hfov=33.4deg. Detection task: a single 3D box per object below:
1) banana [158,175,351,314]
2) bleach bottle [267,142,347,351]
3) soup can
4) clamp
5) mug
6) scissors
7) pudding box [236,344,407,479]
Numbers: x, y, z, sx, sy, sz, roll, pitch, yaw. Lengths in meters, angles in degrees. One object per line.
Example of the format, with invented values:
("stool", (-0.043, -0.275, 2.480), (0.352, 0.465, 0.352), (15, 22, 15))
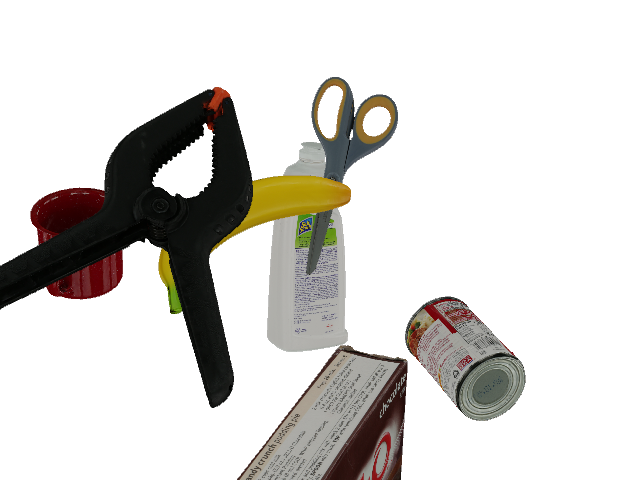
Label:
("banana", (-0.065, -0.013, 0.899), (0.197, 0.069, 0.037), (-34, -7, -24))
("bleach bottle", (-0.010, 0.006, 1.296), (0.102, 0.251, 0.068), (-6, 19, -31))
("soup can", (0.127, 0.103, 0.940), (0.068, 0.068, 0.102), (0, 26, -24))
("clamp", (-0.092, -0.005, 0.663), (0.164, 0.209, 0.036), (27, -29, 6))
("mug", (-0.243, 0.011, 1.062), (0.093, 0.081, 0.117), (9, 34, 7))
("scissors", (0.031, -0.066, 1.062), (0.096, 0.202, 0.016), (-2, -12, 2))
("pudding box", (0.002, 0.113, 0.467), (0.039, 0.090, 0.113), (12, 31, 19))
